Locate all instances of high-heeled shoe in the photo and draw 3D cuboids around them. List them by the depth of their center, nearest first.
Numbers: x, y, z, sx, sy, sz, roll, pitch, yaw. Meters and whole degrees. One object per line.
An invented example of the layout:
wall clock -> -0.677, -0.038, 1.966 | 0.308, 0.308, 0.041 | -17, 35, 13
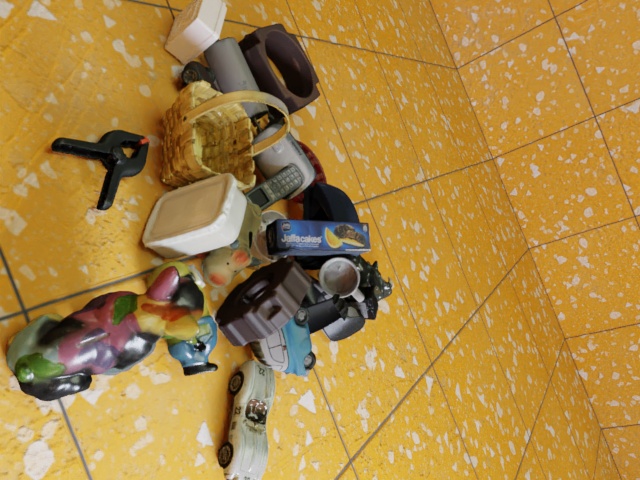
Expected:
high-heeled shoe -> 0.010, 0.136, 1.168 | 0.145, 0.086, 0.248 | 52, 8, 27

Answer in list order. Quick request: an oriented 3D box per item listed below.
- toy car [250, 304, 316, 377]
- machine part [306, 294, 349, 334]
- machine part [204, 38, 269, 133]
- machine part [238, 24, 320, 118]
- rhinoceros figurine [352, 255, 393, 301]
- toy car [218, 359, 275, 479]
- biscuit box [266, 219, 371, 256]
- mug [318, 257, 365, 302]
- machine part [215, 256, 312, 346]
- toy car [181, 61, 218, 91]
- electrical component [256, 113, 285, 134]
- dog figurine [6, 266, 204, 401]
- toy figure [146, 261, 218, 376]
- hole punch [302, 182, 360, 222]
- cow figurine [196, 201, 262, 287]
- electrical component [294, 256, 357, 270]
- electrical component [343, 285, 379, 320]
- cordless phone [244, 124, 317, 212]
toy car -> -0.078, 0.178, 0.980 | 0.103, 0.109, 0.161 | -13, 95, -34
machine part -> -0.014, 0.148, 1.041 | 0.039, 0.139, 0.084 | -7, 76, -70
machine part -> -0.177, -0.333, 1.138 | 0.079, 0.079, 0.243 | -31, 98, -57
machine part -> -0.100, -0.398, 1.277 | 0.201, 0.087, 0.201 | 61, 34, -14
rhinoceros figurine -> 0.107, 0.090, 1.313 | 0.190, 0.073, 0.112 | 43, 30, -31
toy car -> -0.116, 0.298, 0.883 | 0.073, 0.056, 0.202 | 37, 44, -39
biscuit box -> -0.002, -0.003, 1.050 | 0.203, 0.063, 0.059 | 1, 78, -26
mug -> 0.052, 0.081, 1.114 | 0.109, 0.081, 0.107 | 39, 4, 2
machine part -> -0.099, 0.102, 0.921 | 0.056, 0.179, 0.179 | 52, 36, -18
toy car -> -0.210, -0.259, 1.072 | 0.202, 0.053, 0.089 | 62, 13, -13
electrical component -> -0.108, -0.244, 1.219 | 0.102, 0.045, 0.078 | -67, 155, -44
dog figurine -> -0.247, 0.109, 0.659 | 0.191, 0.219, 0.108 | -15, 81, -58
toy figure -> -0.210, 0.120, 0.831 | 0.089, 0.082, 0.180 | 0, 74, -57
hole punch -> 0.026, -0.067, 1.174 | 0.142, 0.092, 0.115 | 8, 78, -50
cow figurine -> -0.151, 0.005, 0.938 | 0.085, 0.127, 0.195 | 46, 37, -26
electrical component -> 0.008, 0.023, 1.163 | 0.134, 0.115, 0.058 | 9, 61, -53
electrical component -> 0.096, 0.156, 1.247 | 0.048, 0.075, 0.119 | -68, 157, -45
cordless phone -> -0.115, -0.132, 1.087 | 0.184, 0.089, 0.146 | -35, 90, -16
